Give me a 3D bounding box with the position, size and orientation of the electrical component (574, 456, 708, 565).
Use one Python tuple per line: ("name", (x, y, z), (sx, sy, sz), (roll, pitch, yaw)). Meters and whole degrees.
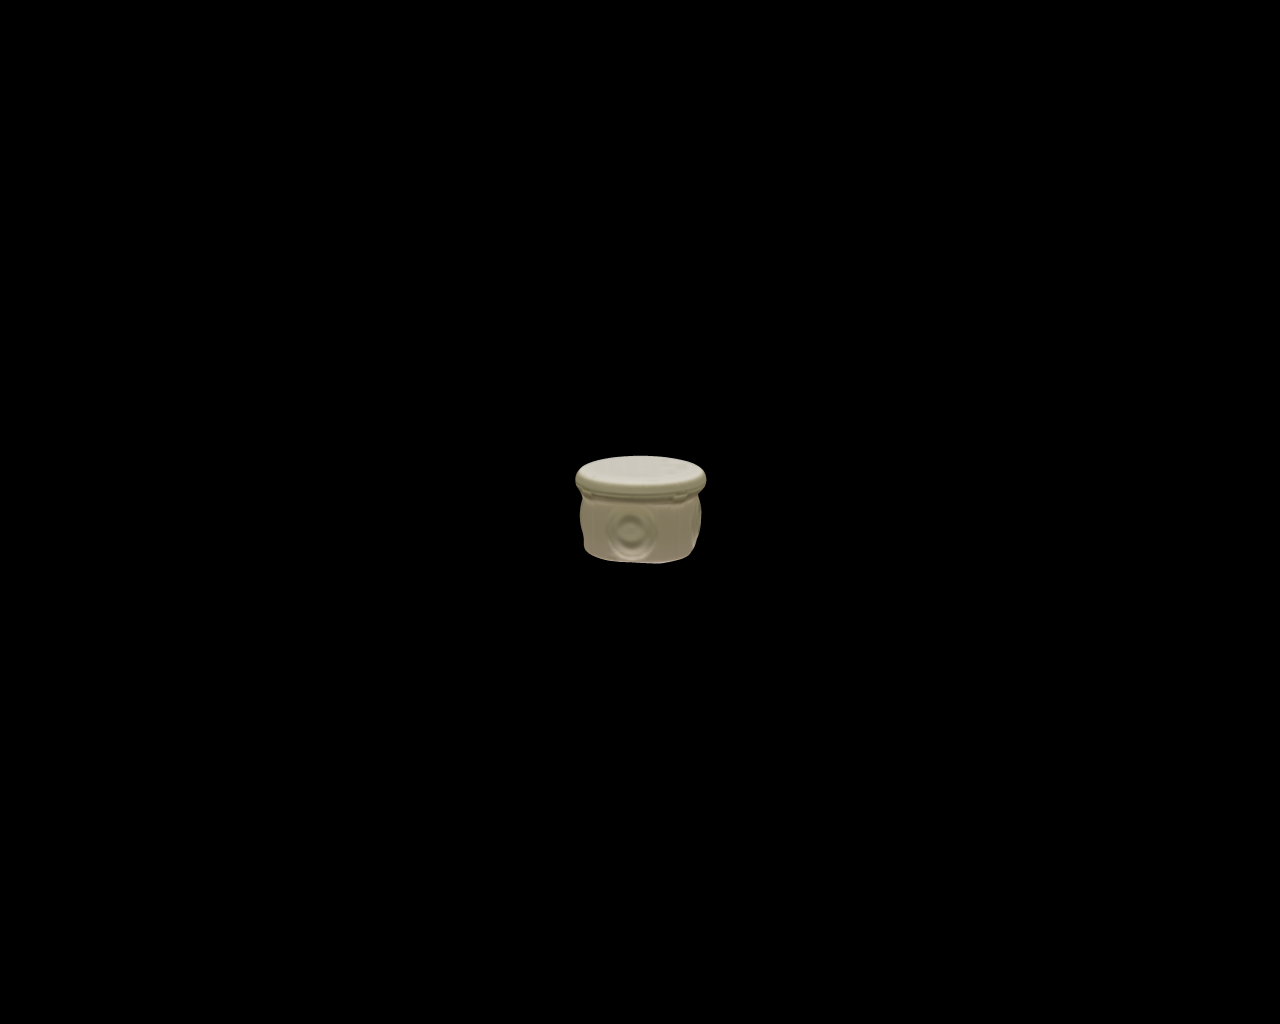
("electrical component", (0.001, -0.003, 0.650), (0.080, 0.051, 0.080), (0, 15, 0))
